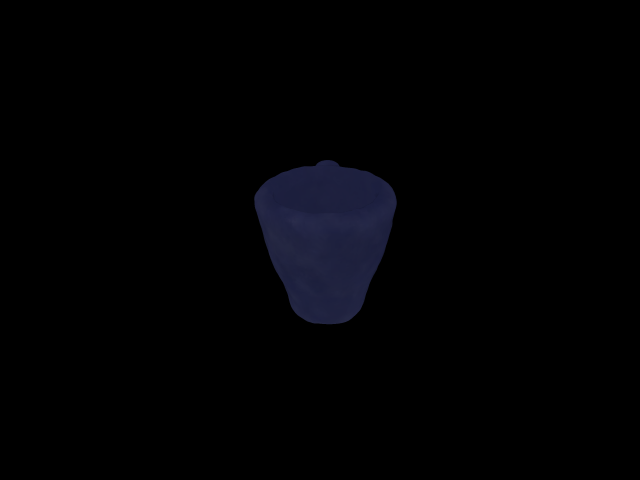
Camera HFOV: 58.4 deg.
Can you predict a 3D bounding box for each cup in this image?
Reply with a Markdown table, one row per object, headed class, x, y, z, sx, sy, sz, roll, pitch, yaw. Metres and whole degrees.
| class | x | y | z | sx | sy | sz | roll | pitch | yaw |
| --- | --- | --- | --- | --- | --- | --- | --- | --- | --- |
| cup | 0.004 | 0.001 | 0.400 | 0.091 | 0.095 | 0.117 | 0 | 28 | 0 |
